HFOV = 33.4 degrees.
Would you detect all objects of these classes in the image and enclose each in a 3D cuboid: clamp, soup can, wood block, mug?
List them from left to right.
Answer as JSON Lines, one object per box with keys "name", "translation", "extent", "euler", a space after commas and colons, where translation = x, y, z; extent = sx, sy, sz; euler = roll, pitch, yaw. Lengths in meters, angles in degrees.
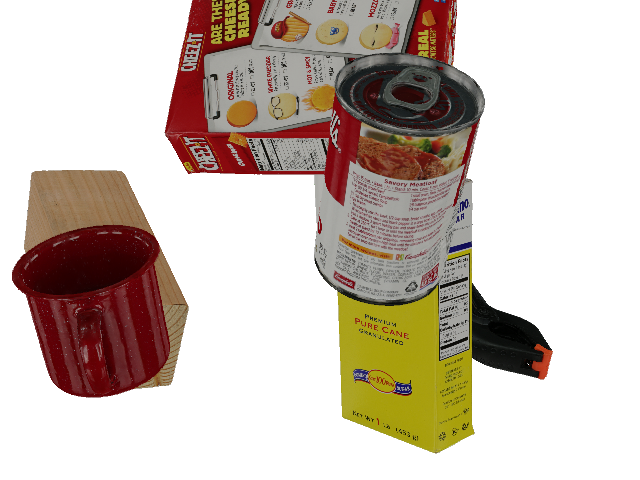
{"name": "mug", "translation": [-0.141, 0.052, 0.679], "extent": [0.093, 0.081, 0.117], "euler": [-11, 29, -8]}
{"name": "wood block", "translation": [-0.195, 0.030, 0.942], "extent": [0.090, 0.091, 0.206], "euler": [-2, 36, -27]}
{"name": "soup can", "translation": [0.035, -0.028, 0.506], "extent": [0.068, 0.102, 0.068], "euler": [5, 38, -4]}
{"name": "clamp", "translation": [0.156, 0.079, 1.033], "extent": [0.172, 0.039, 0.120], "euler": [27, 37, 31]}

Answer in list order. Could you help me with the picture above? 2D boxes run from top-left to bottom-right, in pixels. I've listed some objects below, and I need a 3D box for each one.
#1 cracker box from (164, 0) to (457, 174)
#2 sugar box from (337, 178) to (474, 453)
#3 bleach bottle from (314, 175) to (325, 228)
{"name": "cracker box", "translation": [-0.002, -0.135, 0.857], "extent": [0.214, 0.164, 0.072], "euler": [1, -29, 12]}
{"name": "sugar box", "translation": [0.055, 0.043, 0.711], "extent": [0.048, 0.176, 0.094], "euler": [-17, 19, -40]}
{"name": "bleach bottle", "translation": [0.045, -0.114, 1.045], "extent": [0.102, 0.251, 0.068], "euler": [-1, 31, -4]}
